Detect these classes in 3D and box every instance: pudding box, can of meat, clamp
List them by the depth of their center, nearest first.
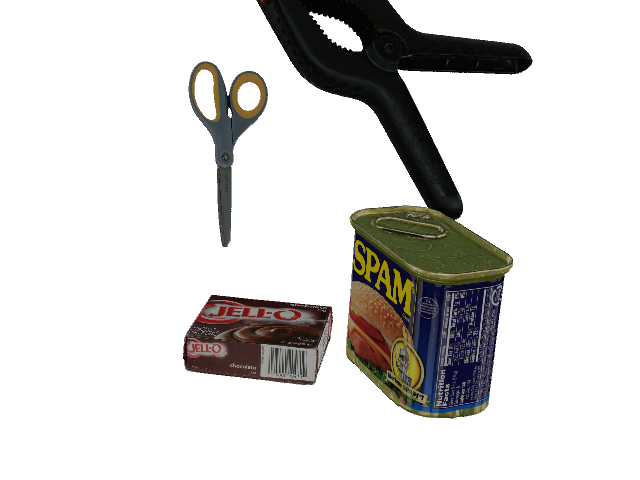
[{"bbox_3d":[0.054,0.037,0.574,0.057,0.084,0.102,-6,22,-23],"label":"can of meat"},{"bbox_3d":[0.043,-0.117,0.751,0.210,0.164,0.036,27,-30,-11],"label":"clamp"},{"bbox_3d":[-0.051,0.083,0.908,0.113,0.039,0.090,7,21,6],"label":"pudding box"}]

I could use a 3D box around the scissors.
[{"bbox_3d":[-0.088,-0.100,1.161,0.096,0.202,0.016,-15,-4,-18],"label":"scissors"}]
